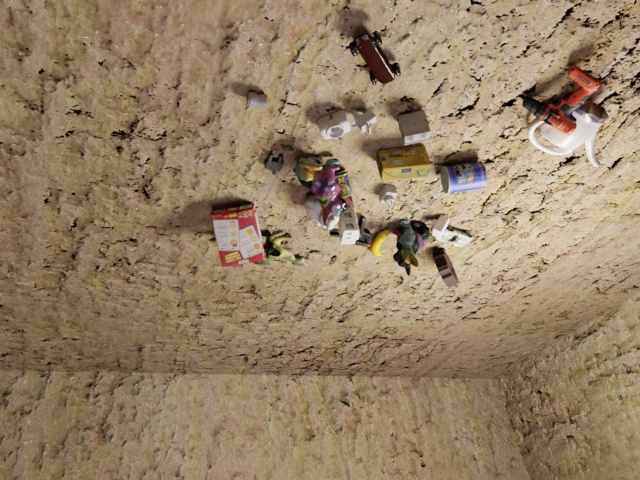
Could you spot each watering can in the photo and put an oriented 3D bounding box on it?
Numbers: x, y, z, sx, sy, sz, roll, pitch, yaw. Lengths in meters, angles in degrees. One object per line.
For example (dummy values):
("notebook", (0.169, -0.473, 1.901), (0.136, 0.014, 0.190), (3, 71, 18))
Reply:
("watering can", (0.876, -0.365, 1.743), (0.346, 0.106, 0.219), (16, 139, -17))

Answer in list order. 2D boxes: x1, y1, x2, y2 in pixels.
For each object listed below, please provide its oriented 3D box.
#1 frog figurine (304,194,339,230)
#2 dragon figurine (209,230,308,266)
("frog figurine", (0.006, -0.095, 1.895), (0.123, 0.163, 0.134), (-1, 144, -8))
("dragon figurine", (-0.248, 0.058, 2.124), (0.410, 0.125, 0.238), (7, 151, -7))
